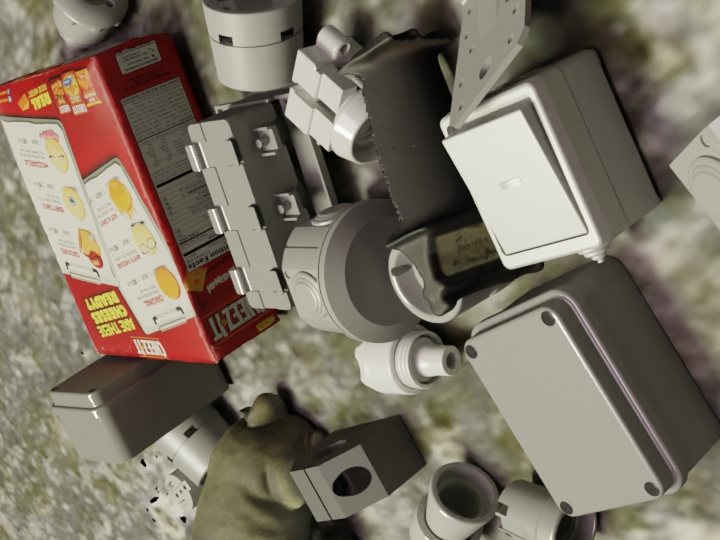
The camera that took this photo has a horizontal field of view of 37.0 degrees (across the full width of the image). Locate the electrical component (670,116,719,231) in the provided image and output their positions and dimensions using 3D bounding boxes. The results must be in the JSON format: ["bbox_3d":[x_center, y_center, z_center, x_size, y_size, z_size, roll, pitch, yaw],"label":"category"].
[{"bbox_3d":[0.163,-0.042,0.408,0.051,0.080,0.080,55,141,12],"label":"electrical component"}]

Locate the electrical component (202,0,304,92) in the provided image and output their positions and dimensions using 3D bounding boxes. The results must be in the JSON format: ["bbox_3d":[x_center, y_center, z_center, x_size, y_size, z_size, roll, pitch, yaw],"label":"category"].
[{"bbox_3d":[-0.058,-0.132,0.605,0.055,0.055,0.047,25,134,35],"label":"electrical component"}]

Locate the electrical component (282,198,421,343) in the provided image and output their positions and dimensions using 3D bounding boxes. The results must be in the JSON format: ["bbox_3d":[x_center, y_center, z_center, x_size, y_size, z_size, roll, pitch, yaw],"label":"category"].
[{"bbox_3d":[0.000,0.000,0.609,0.051,0.080,0.080,2,116,52],"label":"electrical component"}]

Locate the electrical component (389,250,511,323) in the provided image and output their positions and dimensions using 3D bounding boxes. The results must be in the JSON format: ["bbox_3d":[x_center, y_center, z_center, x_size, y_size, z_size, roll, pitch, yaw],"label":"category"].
[{"bbox_3d":[0.049,-0.003,0.579,0.055,0.047,0.055,26,131,34],"label":"electrical component"}]

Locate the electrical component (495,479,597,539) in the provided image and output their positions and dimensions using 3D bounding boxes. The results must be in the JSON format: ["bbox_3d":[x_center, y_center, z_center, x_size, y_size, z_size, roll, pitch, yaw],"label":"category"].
[{"bbox_3d":[0.107,0.144,0.621,0.046,0.040,0.040,13,123,50],"label":"electrical component"}]

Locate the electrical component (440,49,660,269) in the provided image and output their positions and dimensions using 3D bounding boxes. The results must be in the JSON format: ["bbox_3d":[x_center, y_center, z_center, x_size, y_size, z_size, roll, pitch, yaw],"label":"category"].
[{"bbox_3d":[0.089,-0.043,0.500,0.062,0.061,0.096,-16,102,50],"label":"electrical component"}]

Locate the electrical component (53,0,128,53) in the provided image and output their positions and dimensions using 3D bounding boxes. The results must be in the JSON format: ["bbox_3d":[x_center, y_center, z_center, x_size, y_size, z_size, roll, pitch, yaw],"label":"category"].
[{"bbox_3d":[-0.185,-0.170,0.724,0.048,0.048,0.062,55,148,5],"label":"electrical component"}]

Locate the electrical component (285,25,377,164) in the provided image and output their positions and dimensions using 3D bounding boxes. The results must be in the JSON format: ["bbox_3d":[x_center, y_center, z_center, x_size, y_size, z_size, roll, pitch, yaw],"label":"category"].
[{"bbox_3d":[-0.006,-0.090,0.584,0.055,0.048,0.066,45,140,27],"label":"electrical component"}]

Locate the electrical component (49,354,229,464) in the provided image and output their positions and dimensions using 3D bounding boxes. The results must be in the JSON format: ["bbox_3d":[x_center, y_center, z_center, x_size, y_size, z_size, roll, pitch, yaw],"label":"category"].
[{"bbox_3d":[-0.168,0.091,0.819,0.078,0.113,0.057,-5,113,48],"label":"electrical component"}]

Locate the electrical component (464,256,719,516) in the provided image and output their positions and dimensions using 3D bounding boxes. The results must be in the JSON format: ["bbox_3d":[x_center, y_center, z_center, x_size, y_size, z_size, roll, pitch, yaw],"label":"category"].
[{"bbox_3d":[0.115,0.060,0.543,0.078,0.057,0.113,-31,90,51],"label":"electrical component"}]

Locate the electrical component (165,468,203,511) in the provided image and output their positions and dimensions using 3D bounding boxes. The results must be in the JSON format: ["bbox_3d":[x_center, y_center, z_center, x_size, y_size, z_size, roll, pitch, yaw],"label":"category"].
[{"bbox_3d":[-0.132,0.171,0.885,0.040,0.046,0.040,26,131,34],"label":"electrical component"}]

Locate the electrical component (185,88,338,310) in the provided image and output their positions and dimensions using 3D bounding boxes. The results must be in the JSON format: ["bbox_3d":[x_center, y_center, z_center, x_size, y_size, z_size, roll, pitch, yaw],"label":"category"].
[{"bbox_3d":[-0.053,-0.041,0.650,0.079,0.063,0.121,0,114,47],"label":"electrical component"}]

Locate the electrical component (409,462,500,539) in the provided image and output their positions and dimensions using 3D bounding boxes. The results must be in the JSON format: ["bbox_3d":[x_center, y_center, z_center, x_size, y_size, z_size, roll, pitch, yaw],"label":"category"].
[{"bbox_3d":[0.058,0.154,0.674,0.045,0.045,0.055,41,138,21],"label":"electrical component"}]

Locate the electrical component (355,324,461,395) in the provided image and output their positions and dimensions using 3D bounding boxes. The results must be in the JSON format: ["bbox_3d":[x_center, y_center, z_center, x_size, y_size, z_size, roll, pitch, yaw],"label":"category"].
[{"bbox_3d":[0.031,0.053,0.638,0.062,0.043,0.043,-2,113,46],"label":"electrical component"}]

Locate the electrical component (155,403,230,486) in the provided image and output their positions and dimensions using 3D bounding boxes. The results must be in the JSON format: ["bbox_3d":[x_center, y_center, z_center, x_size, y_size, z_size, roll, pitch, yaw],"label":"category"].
[{"bbox_3d":[-0.126,0.137,0.852,0.047,0.055,0.055,43,139,13],"label":"electrical component"}]
